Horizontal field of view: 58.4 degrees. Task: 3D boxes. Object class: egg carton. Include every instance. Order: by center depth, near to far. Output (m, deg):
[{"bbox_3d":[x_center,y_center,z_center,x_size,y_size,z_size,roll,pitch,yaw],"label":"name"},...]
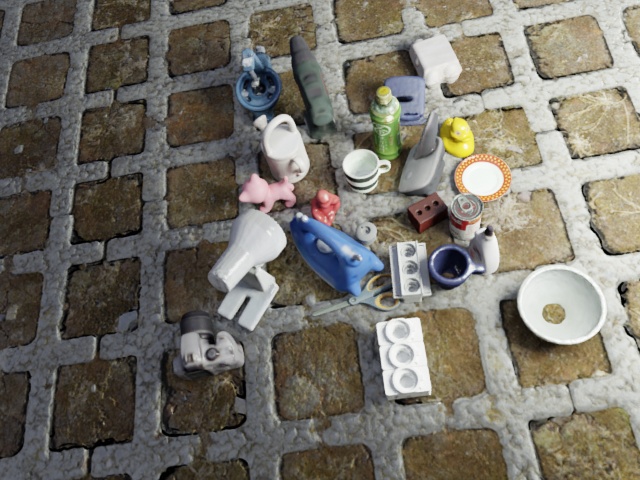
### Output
[{"bbox_3d":[0.296,-0.465,1.484,0.107,0.069,0.150,-19,63,0],"label":"egg carton"}]

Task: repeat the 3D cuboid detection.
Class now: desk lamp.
[{"bbox_3d":[-0.155,0.063,1.226,0.117,0.214,0.203,23,71,19],"label":"desk lamp"}]

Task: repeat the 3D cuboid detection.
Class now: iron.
[{"bbox_3d":[0.012,0.005,1.267,0.257,0.142,0.119,37,75,23],"label":"iron"}]

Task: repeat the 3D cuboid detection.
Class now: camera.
[{"bbox_3d":[-0.250,0.218,1.231,0.143,0.101,0.136,-14,63,3],"label":"camera"}]

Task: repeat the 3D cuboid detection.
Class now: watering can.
[{"bbox_3d":[-0.096,-0.229,1.367,0.172,0.194,0.101,24,71,19],"label":"watering can"}]

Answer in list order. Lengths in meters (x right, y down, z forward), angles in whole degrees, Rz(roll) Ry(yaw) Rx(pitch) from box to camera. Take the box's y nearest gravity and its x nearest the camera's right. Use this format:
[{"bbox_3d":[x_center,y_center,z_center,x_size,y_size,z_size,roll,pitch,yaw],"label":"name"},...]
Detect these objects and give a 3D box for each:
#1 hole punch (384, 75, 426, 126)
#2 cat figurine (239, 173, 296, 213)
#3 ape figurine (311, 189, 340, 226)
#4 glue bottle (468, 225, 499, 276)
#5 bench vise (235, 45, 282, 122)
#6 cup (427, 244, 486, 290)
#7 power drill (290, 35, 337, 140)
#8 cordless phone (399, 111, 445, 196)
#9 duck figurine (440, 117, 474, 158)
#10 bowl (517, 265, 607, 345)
[{"bbox_3d":[0.212,-0.347,1.429,0.108,0.091,0.101,1,65,10],"label":"hole punch"},{"bbox_3d":[-0.129,-0.120,1.363,0.128,0.118,0.067,-17,63,1],"label":"cat figurine"},{"bbox_3d":[0.009,-0.085,1.337,0.078,0.092,0.076,-28,63,-4],"label":"ape figurine"},{"bbox_3d":[0.344,0.010,1.191,0.037,0.173,0.078,-27,63,-4],"label":"glue bottle"},{"bbox_3d":[-0.171,-0.424,1.458,0.121,0.220,0.207,-22,63,-1],"label":"bench vise"},{"bbox_3d":[0.288,0.069,1.216,0.117,0.095,0.092,5,66,12],"label":"cup"},{"bbox_3d":[-0.017,-0.354,1.405,0.075,0.209,0.229,-19,63,0],"label":"power drill"},{"bbox_3d":[0.232,-0.192,1.299,0.094,0.185,0.148,11,67,15],"label":"cordless phone"},{"bbox_3d":[0.329,-0.260,1.371,0.077,0.086,0.104,-25,63,-2],"label":"duck figurine"},{"bbox_3d":[0.482,0.140,1.161,0.167,0.075,0.167,-4,64,8],"label":"bowl"}]
